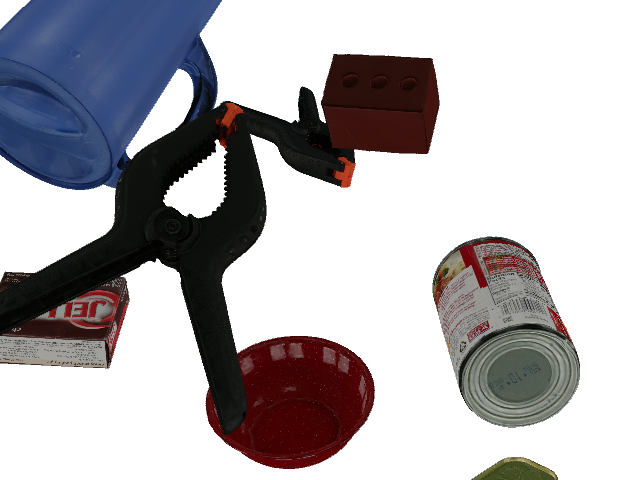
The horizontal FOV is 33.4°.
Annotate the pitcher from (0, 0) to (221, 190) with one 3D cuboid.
[{"bbox_3d":[-0.158,-0.160,0.854,0.145,0.242,0.149,11,-38,25],"label":"pitcher"}]

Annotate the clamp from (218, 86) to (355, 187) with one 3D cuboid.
[{"bbox_3d":[-0.029,-0.110,1.120,0.120,0.039,0.172,-14,40,-23],"label":"clamp"}]

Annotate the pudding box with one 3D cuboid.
[{"bbox_3d":[-0.230,0.068,0.928,0.113,0.039,0.090,1,32,1],"label":"pudding box"}]

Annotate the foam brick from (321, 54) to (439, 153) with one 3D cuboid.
[{"bbox_3d":[0.046,-0.102,0.799,0.078,0.053,0.051,5,-34,14],"label":"foam brick"}]

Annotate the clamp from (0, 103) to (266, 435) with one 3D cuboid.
[{"bbox_3d":[-0.083,0.008,0.648,0.164,0.209,0.036,27,-28,6],"label":"clamp"}]

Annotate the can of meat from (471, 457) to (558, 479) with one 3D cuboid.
[{"bbox_3d":[0.151,0.243,0.888,0.101,0.084,0.058,-22,27,-37],"label":"can of meat"}]

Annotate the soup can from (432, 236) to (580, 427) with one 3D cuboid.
[{"bbox_3d":[0.105,0.050,0.616,0.068,0.068,0.102,0,28,-3],"label":"soup can"}]

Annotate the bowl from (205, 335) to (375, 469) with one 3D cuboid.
[{"bbox_3d":[-0.026,0.165,1.024,0.162,0.055,0.162,-4,37,3],"label":"bowl"}]
